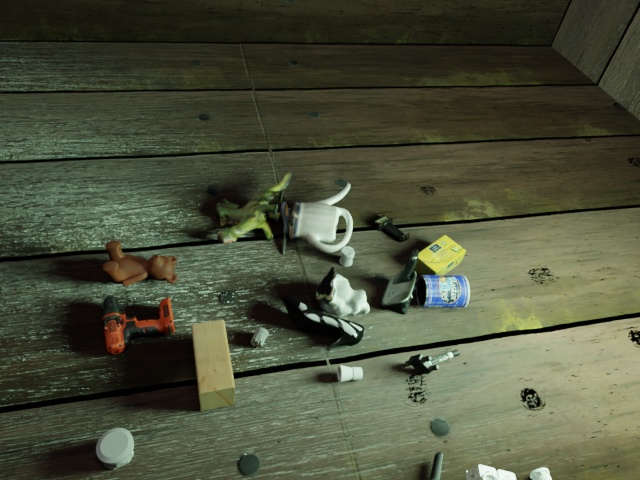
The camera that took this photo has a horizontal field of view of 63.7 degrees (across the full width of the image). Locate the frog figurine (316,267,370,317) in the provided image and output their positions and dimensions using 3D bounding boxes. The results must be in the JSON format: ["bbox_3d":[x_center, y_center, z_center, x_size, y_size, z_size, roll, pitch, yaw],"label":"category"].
[{"bbox_3d":[0.072,0.177,1.583,0.158,0.121,0.140,33,26,-28],"label":"frog figurine"}]

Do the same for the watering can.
[{"bbox_3d":[0.006,-0.092,1.821,0.224,0.101,0.356,8,46,0],"label":"watering can"}]

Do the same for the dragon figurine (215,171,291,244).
[{"bbox_3d":[-0.252,-0.120,1.819,0.243,0.119,0.420,5,42,7],"label":"dragon figurine"}]
